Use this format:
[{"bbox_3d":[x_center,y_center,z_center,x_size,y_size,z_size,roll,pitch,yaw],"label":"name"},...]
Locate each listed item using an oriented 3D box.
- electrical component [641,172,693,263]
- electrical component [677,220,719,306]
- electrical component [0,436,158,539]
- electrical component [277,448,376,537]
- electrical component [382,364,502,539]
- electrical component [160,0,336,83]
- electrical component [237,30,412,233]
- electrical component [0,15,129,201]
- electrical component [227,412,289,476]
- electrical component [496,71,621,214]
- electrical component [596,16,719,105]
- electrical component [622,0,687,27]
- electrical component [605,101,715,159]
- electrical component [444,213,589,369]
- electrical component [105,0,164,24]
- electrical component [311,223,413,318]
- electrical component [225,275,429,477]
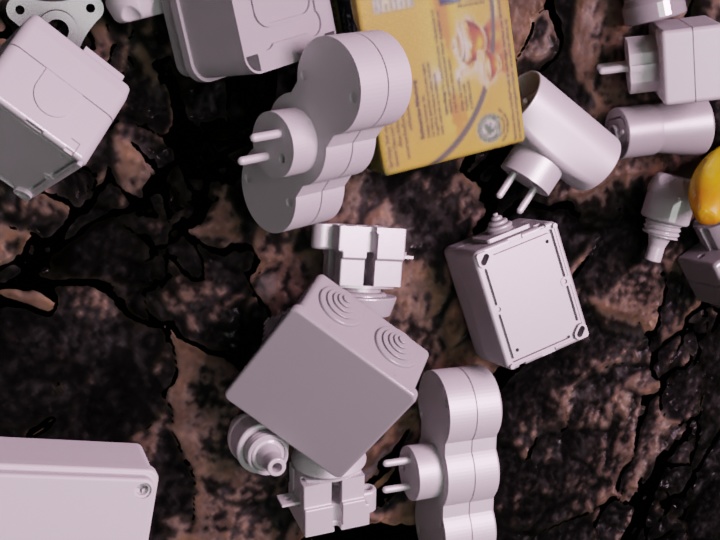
[{"bbox_3d":[0.213,-0.036,0.751,0.035,0.035,0.061,9,103,-23],"label":"electrical component"},{"bbox_3d":[0.263,-0.023,0.767,0.066,0.047,0.076,-34,105,-10],"label":"electrical component"},{"bbox_3d":[-0.183,0.158,0.632,0.109,0.056,0.108,7,101,-23],"label":"electrical component"},{"bbox_3d":[-0.020,0.136,0.697,0.066,0.048,0.055,-7,113,-20],"label":"electrical component"},{"bbox_3d":[0.049,0.133,0.720,0.074,0.052,0.138,-5,105,-20],"label":"electrical component"},{"bbox_3d":[-0.067,-0.165,0.583,0.078,0.057,0.113,-30,115,-45],"label":"electrical component"},{"bbox_3d":[-0.034,-0.072,0.593,0.074,0.052,0.138,-17,155,-39],"label":"electrical component"},{"bbox_3d":[-0.173,-0.084,0.564,0.062,0.096,0.061,38,60,-25],"label":"electrical component"},{"bbox_3d":[-0.060,0.110,0.666,0.035,0.061,0.035,-5,105,-20],"label":"electrical component"},{"bbox_3d":[0.118,-0.075,0.699,0.077,0.044,0.079,33,90,-25],"label":"electrical component"},{"bbox_3d":[0.195,-0.136,0.707,0.077,0.065,0.047,-5,107,10],"label":"electrical component"},{"bbox_3d":[0.189,-0.186,0.702,0.040,0.040,0.046,-18,103,-16],"label":"electrical component"},{"bbox_3d":[0.200,-0.095,0.728,0.065,0.044,0.044,-8,106,-15],"label":"electrical component"},{"bbox_3d":[0.098,0.008,0.706,0.062,0.061,0.096,-22,102,-15],"label":"electrical component"},{"bbox_3d":[-0.127,-0.167,0.585,0.035,0.035,0.061,-19,107,-16],"label":"electrical component"},{"bbox_3d":[0.000,0.000,0.671,0.066,0.048,0.055,2,95,-22],"label":"electrical component"},{"bbox_3d":[-0.018,0.062,0.646,0.100,0.048,0.099,36,125,-4],"label":"electrical component"}]
